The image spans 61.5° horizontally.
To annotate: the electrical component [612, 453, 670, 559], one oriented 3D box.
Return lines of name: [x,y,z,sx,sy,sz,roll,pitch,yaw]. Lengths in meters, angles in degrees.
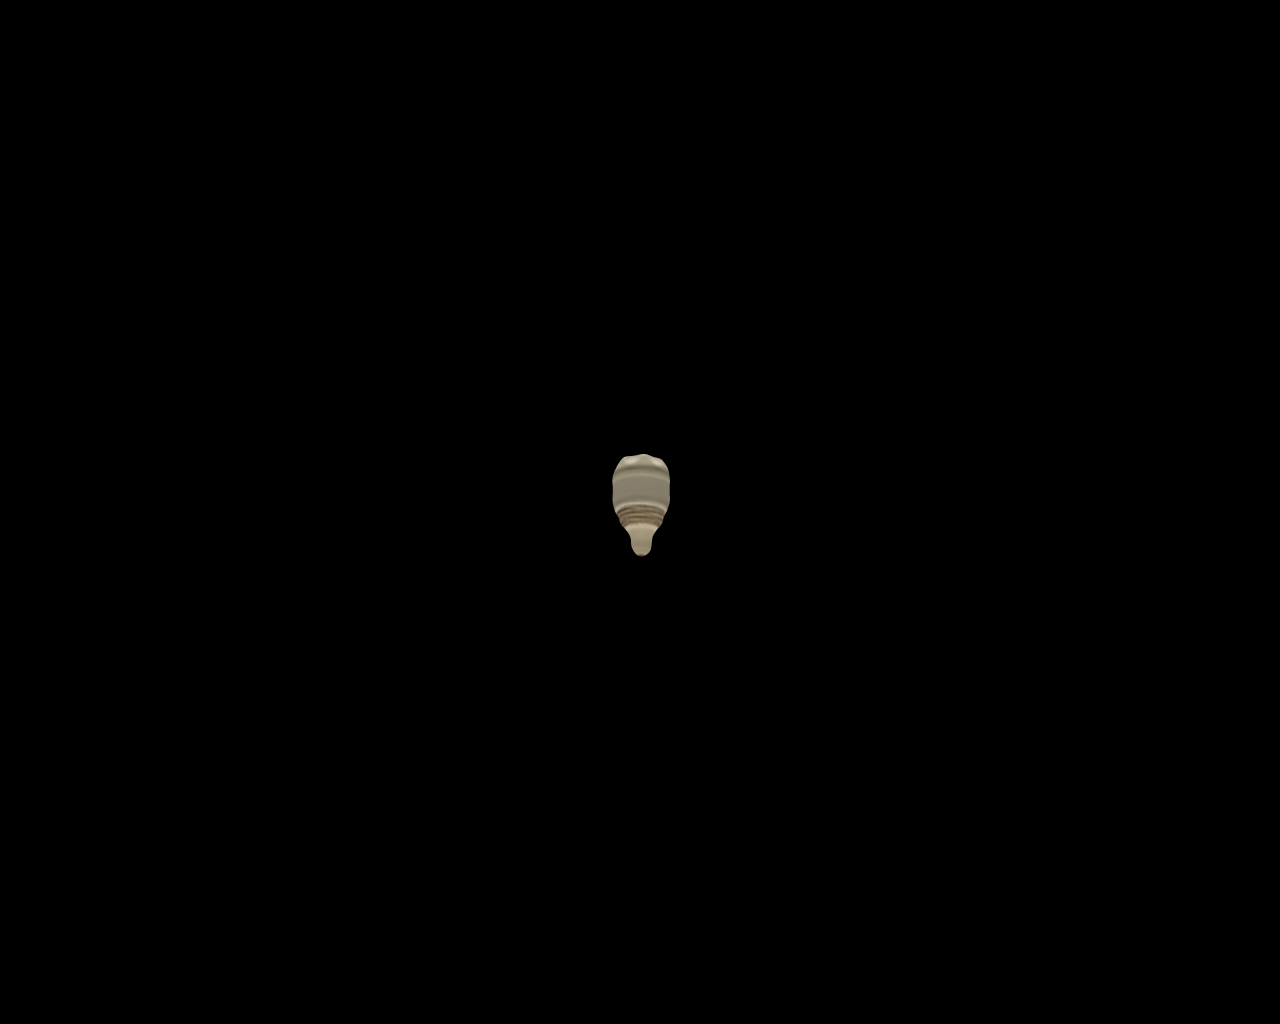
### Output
electrical component: [0.001,-0.003,0.650,0.035,0.061,0.035,0,-18,0]
